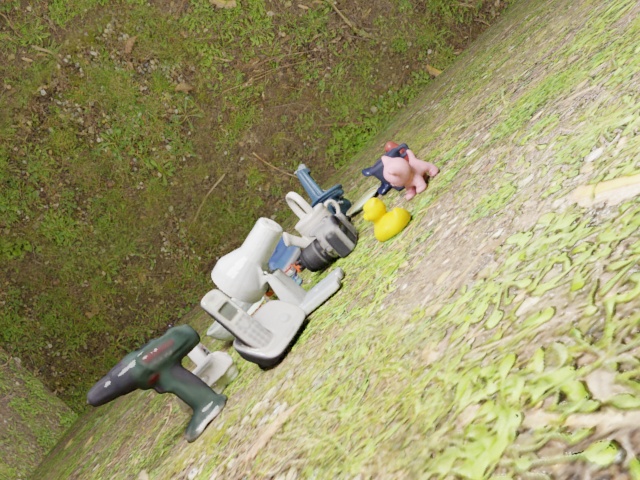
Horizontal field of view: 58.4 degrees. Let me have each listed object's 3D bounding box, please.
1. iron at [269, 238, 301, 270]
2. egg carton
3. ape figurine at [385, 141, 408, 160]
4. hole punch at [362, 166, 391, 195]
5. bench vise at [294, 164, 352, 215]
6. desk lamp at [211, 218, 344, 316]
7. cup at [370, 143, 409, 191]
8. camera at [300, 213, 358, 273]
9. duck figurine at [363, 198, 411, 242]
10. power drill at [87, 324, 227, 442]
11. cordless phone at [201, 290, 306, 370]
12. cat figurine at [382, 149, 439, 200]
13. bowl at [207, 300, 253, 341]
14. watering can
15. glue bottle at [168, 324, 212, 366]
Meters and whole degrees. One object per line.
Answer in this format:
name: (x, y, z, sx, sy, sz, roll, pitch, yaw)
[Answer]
iron: (-0.162, 0.054, 1.867, 0.118, 0.141, 0.258, -40, 9, 25)
egg carton: (-0.247, 0.311, 1.247, 0.150, 0.069, 0.107, -46, 9, -15)
ape figurine: (0.229, -0.254, 1.703, 0.076, 0.092, 0.078, -42, 9, 11)
hole punch: (0.180, -0.194, 1.638, 0.101, 0.091, 0.108, -43, 9, 7)
bench vise: (0.007, -0.138, 1.743, 0.121, 0.220, 0.207, -42, 9, 9)
desk lamp: (-0.093, 0.070, 1.208, 0.203, 0.213, 0.118, -41, 9, 16)
cup: (0.200, -0.184, 1.476, 0.117, 0.095, 0.092, -41, 9, 20)
camera: (0.013, 0.005, 1.415, 0.136, 0.101, 0.143, -41, 9, 18)
duck figurine: (0.130, -0.052, 1.187, 0.078, 0.086, 0.104, -49, 10, -30)
power drill: (-0.296, 0.288, 1.114, 0.230, 0.208, 0.075, -48, 10, -26)
cordless phone: (-0.129, 0.145, 1.109, 0.094, 0.185, 0.148, -36, 12, 42)
cat figurine: (0.194, -0.159, 1.307, 0.067, 0.118, 0.128, -33, 14, 51)
bowl: (-0.227, 0.223, 1.574, 0.167, 0.075, 0.167, -43, 8, 8)
watering can: (-0.024, -0.047, 1.526, 0.173, 0.194, 0.100, -50, 11, -35)
glue bottle: (-0.305, 0.266, 1.389, 0.037, 0.173, 0.078, -44, 9, -4)
